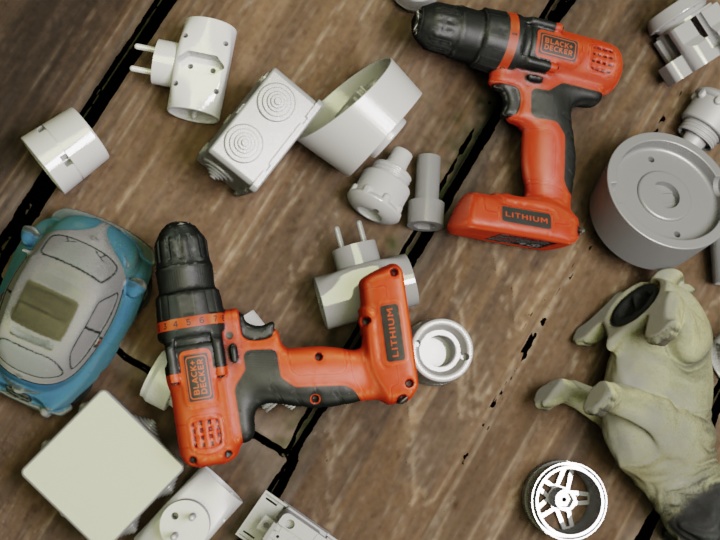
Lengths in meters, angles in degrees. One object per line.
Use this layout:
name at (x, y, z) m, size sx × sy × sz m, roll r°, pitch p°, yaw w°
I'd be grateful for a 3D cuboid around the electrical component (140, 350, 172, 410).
electrical component at (-0.139, 0.093, 0.846) m, size 0.055 × 0.045 × 0.045 m, roll 27°, pitch 82°, yaw -1°

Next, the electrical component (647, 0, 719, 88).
electrical component at (0.281, -0.200, 0.911) m, size 0.078 × 0.058 × 0.057 m, roll -33°, pitch 90°, yaw -8°

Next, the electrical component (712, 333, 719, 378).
electrical component at (0.326, 0.068, 0.884) m, size 0.057 × 0.058 × 0.078 m, roll -29°, pitch 87°, yaw -10°

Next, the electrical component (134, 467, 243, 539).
electrical component at (-0.132, 0.192, 0.818) m, size 0.043 × 0.079 × 0.077 m, roll 43°, pitch 82°, yaw 2°

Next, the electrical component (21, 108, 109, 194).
electrical component at (-0.234, -0.096, 0.856) m, size 0.047 × 0.055 × 0.055 m, roll -38°, pitch 88°, yaw -12°

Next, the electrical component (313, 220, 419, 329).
electrical component at (0.000, 0.000, 0.869) m, size 0.077 × 0.044 × 0.079 m, roll -15°, pitch 85°, yaw -7°

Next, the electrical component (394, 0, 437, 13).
electrical component at (0.049, -0.243, 0.893) m, size 0.043 × 0.062 × 0.043 m, roll 1°, pitch 83°, yaw -5°

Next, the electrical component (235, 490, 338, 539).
electrical component at (-0.052, 0.211, 0.831) m, size 0.081 × 0.064 × 0.042 m, roll 34°, pitch 81°, yaw 0°

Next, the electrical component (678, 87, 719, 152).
electrical component at (0.290, -0.120, 0.910) m, size 0.048 × 0.048 × 0.062 m, roll 37°, pitch 89°, yaw 0°

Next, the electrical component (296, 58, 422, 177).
electrical component at (0.000, -0.124, 0.860) m, size 0.064 × 0.099 × 0.099 m, roll 41°, pitch 82°, yaw -6°

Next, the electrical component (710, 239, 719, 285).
electrical component at (0.315, -0.030, 0.901) m, size 0.043 × 0.043 × 0.081 m, roll -1°, pitch 83°, yaw -5°

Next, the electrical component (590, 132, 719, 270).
electrical component at (0.242, -0.052, 0.884) m, size 0.108 × 0.060 × 0.108 m, roll 5°, pitch 63°, yaw -11°

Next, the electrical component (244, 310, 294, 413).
electrical component at (-0.076, 0.077, 0.854) m, size 0.043 × 0.043 × 0.081 m, roll -39°, pitch 88°, yaw -8°

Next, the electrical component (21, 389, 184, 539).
electrical component at (-0.196, 0.153, 0.832) m, size 0.100 × 0.048 × 0.099 m, roll 44°, pitch 81°, yaw 1°

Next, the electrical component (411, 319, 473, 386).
electrical component at (0.063, 0.065, 0.866) m, size 0.055 × 0.047 × 0.055 m, roll 1°, pitch 83°, yaw -5°

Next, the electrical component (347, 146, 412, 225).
electrical component at (0.022, -0.071, 0.881) m, size 0.048 × 0.048 × 0.062 m, roll 29°, pitch 74°, yaw -1°

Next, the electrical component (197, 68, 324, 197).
electrical component at (-0.082, -0.108, 0.849) m, size 0.048 × 0.100 × 0.099 m, roll 39°, pitch 81°, yaw -13°

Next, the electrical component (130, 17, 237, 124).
electrical component at (-0.147, -0.166, 0.877) m, size 0.079 × 0.043 × 0.077 m, roll 11°, pitch 83°, yaw -4°
